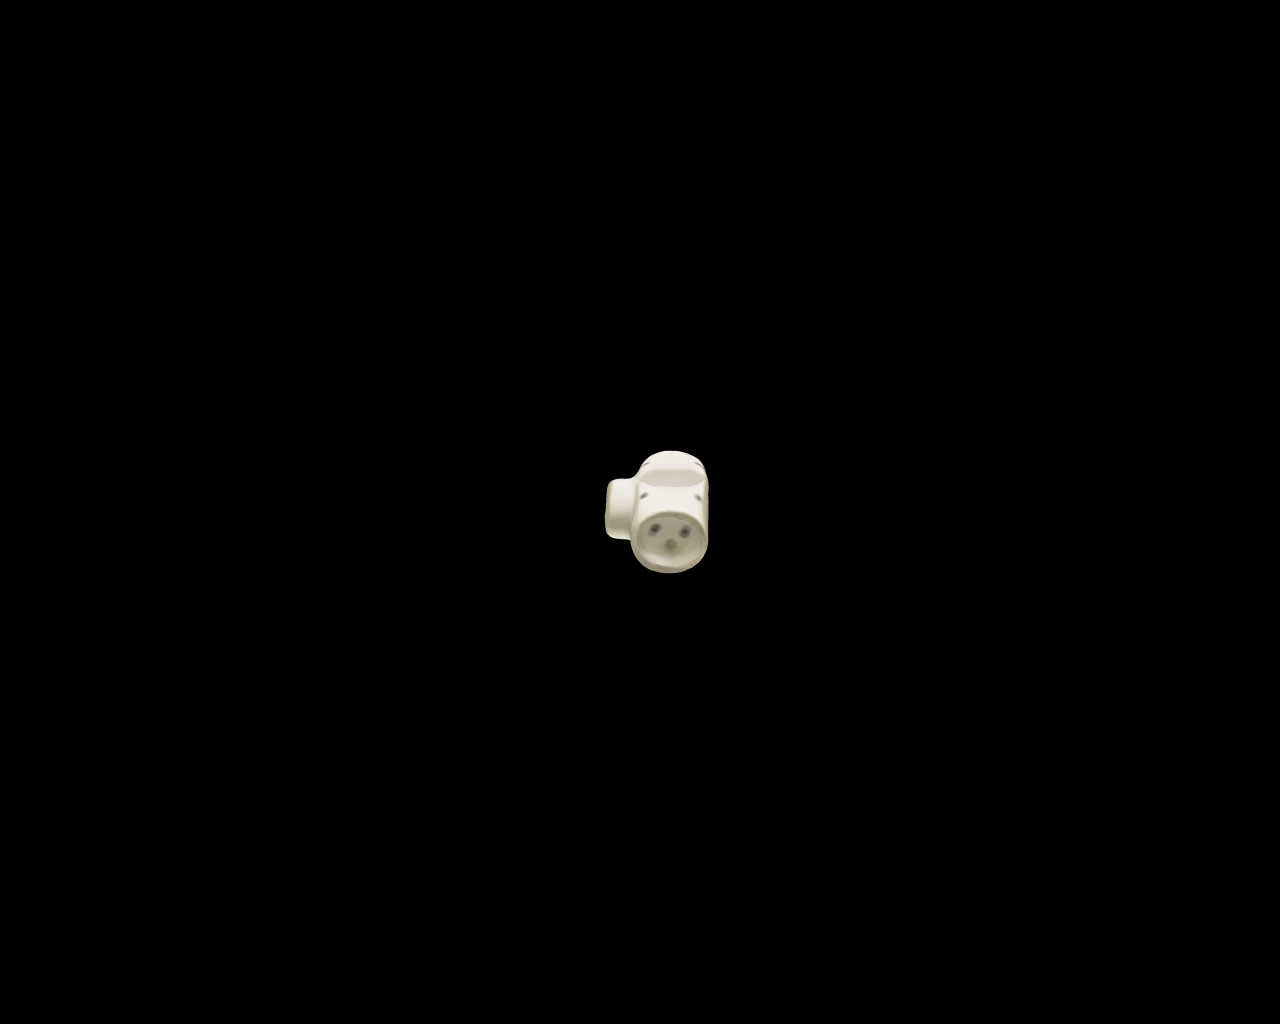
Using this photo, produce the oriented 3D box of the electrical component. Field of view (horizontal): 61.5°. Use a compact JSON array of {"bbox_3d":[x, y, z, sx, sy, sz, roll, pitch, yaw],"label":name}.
[{"bbox_3d":[0.001,-0.003,0.650,0.079,0.043,0.077,2,31,3],"label":"electrical component"}]
